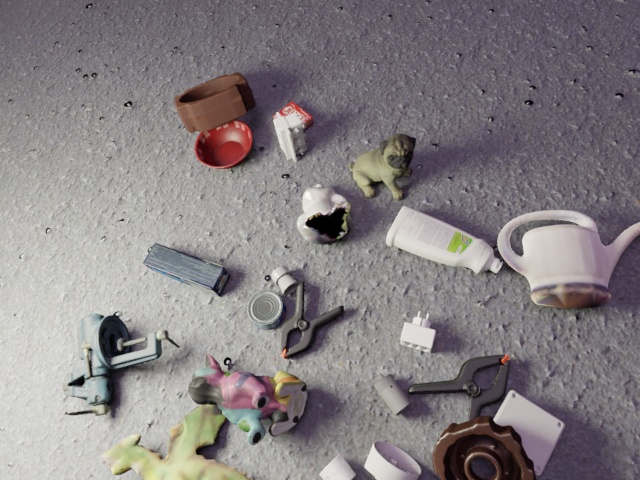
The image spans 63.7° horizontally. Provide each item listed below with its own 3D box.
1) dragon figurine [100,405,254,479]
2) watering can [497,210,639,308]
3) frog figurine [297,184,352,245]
[{"bbox_3d":[-0.222,0.439,1.011,0.410,0.119,0.248,-4,54,-3],"label":"dragon figurine"},{"bbox_3d":[0.559,0.036,1.087,0.347,0.102,0.229,-1,64,9],"label":"watering can"},{"bbox_3d":[0.004,-0.063,1.245,0.137,0.121,0.162,-39,28,-2],"label":"frog figurine"}]
